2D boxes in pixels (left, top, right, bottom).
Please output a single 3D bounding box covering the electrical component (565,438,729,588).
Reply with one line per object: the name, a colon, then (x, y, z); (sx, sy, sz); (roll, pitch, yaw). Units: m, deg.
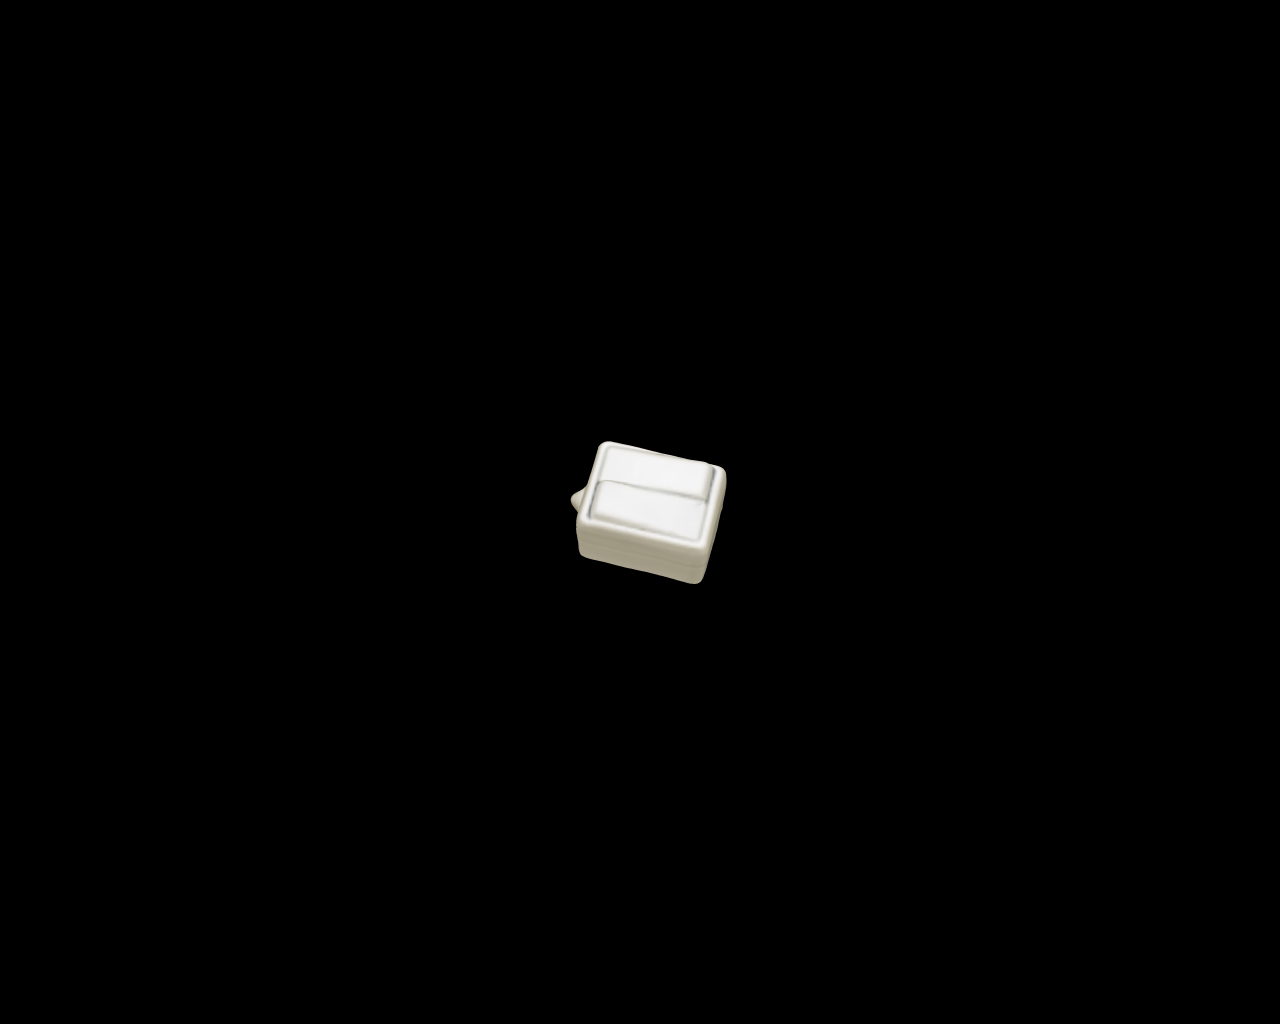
electrical component: (0.001, -0.003, 0.650); (0.096, 0.062, 0.061); (14, -26, 7)
